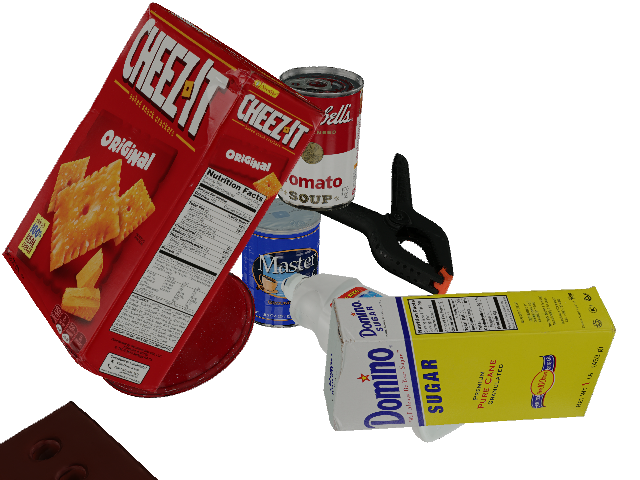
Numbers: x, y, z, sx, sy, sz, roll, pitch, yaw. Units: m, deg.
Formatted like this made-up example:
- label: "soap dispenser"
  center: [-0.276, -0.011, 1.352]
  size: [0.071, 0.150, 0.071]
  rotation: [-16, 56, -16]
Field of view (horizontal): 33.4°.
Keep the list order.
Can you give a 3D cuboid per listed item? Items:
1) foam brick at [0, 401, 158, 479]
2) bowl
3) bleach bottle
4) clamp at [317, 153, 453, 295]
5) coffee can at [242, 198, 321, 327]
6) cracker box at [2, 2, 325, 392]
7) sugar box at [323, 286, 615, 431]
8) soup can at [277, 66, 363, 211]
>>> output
- label: "foam brick"
  center: [-0.109, 0.123, 0.484]
  size: [0.052, 0.051, 0.078]
  rotation: [-31, 45, -32]
- label: "bowl"
  center: [-0.145, 0.066, 0.994]
  size: [0.162, 0.162, 0.055]
  rotation: [0, -44, 21]
- label: "bleach bottle"
  center: [0.045, 0.092, 1.006]
  size: [0.102, 0.068, 0.251]
  rotation: [-24, 34, -32]
- label: "clamp"
  center: [0.074, -0.016, 1.231]
  size: [0.164, 0.210, 0.036]
  rotation: [-13, -39, -26]
- label: "coffee can"
  center: [-0.052, 0.028, 1.393]
  size: [0.103, 0.140, 0.103]
  rotation: [1, 25, -1]
- label: "cracker box"
  center: [-0.114, -0.034, 0.711]
  size: [0.072, 0.214, 0.164]
  rotation: [25, 10, -40]
- label: "sugar box"
  center: [0.093, 0.079, 0.697]
  size: [0.176, 0.093, 0.048]
  rotation: [-4, 43, -8]
- label: "soup can"
  center: [-0.002, -0.083, 0.872]
  size: [0.068, 0.102, 0.068]
  rotation: [2, 27, -1]
